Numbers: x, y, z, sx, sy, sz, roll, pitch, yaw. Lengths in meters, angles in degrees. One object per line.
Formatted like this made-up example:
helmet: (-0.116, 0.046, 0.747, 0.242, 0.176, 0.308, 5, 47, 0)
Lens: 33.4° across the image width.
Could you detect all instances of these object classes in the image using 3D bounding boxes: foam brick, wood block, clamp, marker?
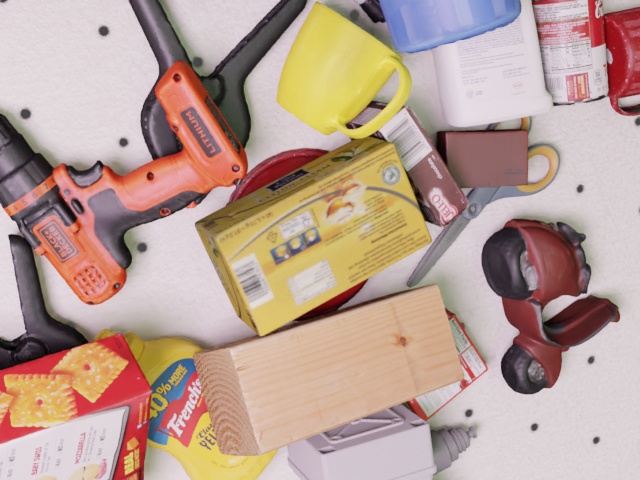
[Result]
foam brick: (0.149, -0.075, 0.986, 0.078, 0.051, 0.053, -2, 97, -5)
wood block: (0.009, 0.111, 0.921, 0.205, 0.090, 0.091, -15, 87, -28)
clamp: (-0.108, -0.134, 0.891, 0.164, 0.036, 0.210, 13, 94, -22)
clamp: (-0.238, 0.080, 0.885, 0.120, 0.039, 0.171, -46, 114, 6)
marker: (0.017, -0.233, 0.929, 0.121, 0.020, 0.020, 41, 85, -24)

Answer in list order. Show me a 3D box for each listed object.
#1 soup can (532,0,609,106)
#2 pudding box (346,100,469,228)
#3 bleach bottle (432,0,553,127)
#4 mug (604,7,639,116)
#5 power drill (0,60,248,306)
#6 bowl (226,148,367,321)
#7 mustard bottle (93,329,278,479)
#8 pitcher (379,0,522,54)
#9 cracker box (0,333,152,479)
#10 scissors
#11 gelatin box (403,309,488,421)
soup can: (0.233, -0.182, 0.999, 0.068, 0.069, 0.102, -14, 107, -18)
pudding box: (0.074, -0.069, 0.949, 0.039, 0.090, 0.113, -38, 112, -12)
bleach bottle: (0.143, -0.233, 0.953, 0.102, 0.068, 0.251, -11, 104, -7)
mug: (0.308, -0.172, 1.026, 0.081, 0.093, 0.117, -12, 131, -14)
power drill: (-0.166, -0.062, 0.850, 0.188, 0.057, 0.184, -32, 108, 9)
bowl: (-0.006, 0.001, 0.952, 0.161, 0.055, 0.162, -4, 103, -20)
mustard bottle: (-0.123, 0.142, 0.935, 0.191, 0.058, 0.096, 44, 80, -23)
pitcher: (0.071, -0.277, 0.858, 0.144, 0.149, 0.243, -20, 101, -16)
cracker box: (-0.242, 0.172, 0.817, 0.213, 0.072, 0.164, -16, 141, -26)
scissors: (0.165, -0.030, 1.032, 0.096, 0.016, 0.202, 24, 92, -19)
gelatin box: (0.110, 0.121, 1.038, 0.089, 0.030, 0.073, -38, 111, -10)
